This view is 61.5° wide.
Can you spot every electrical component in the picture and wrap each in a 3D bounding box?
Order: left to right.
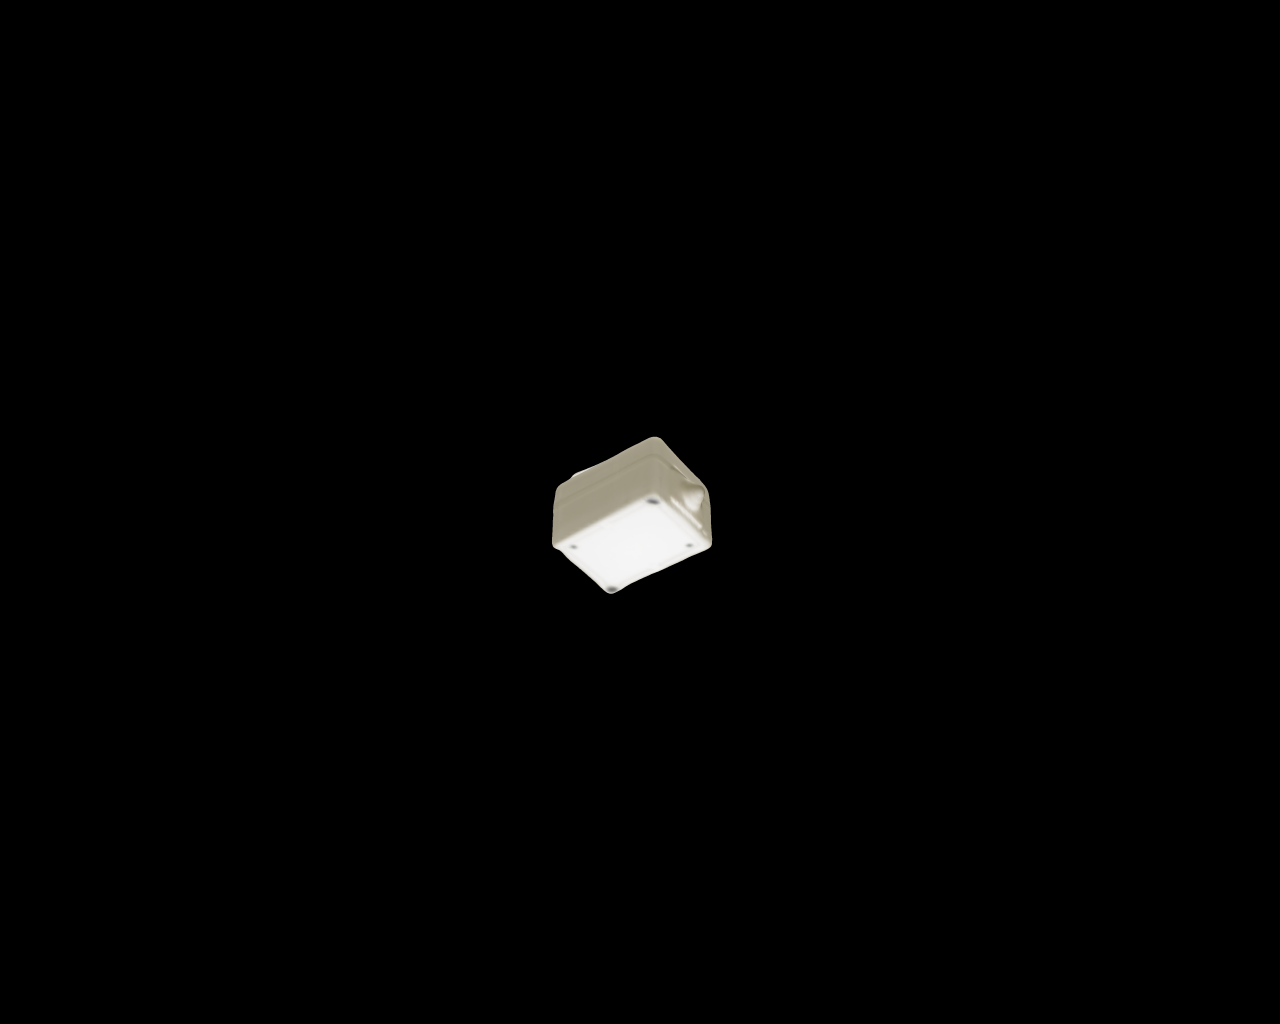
[{"bbox_3d":[0.001,-0.003,0.650,0.096,0.061,0.061,-26,-49,25],"label":"electrical component"}]
